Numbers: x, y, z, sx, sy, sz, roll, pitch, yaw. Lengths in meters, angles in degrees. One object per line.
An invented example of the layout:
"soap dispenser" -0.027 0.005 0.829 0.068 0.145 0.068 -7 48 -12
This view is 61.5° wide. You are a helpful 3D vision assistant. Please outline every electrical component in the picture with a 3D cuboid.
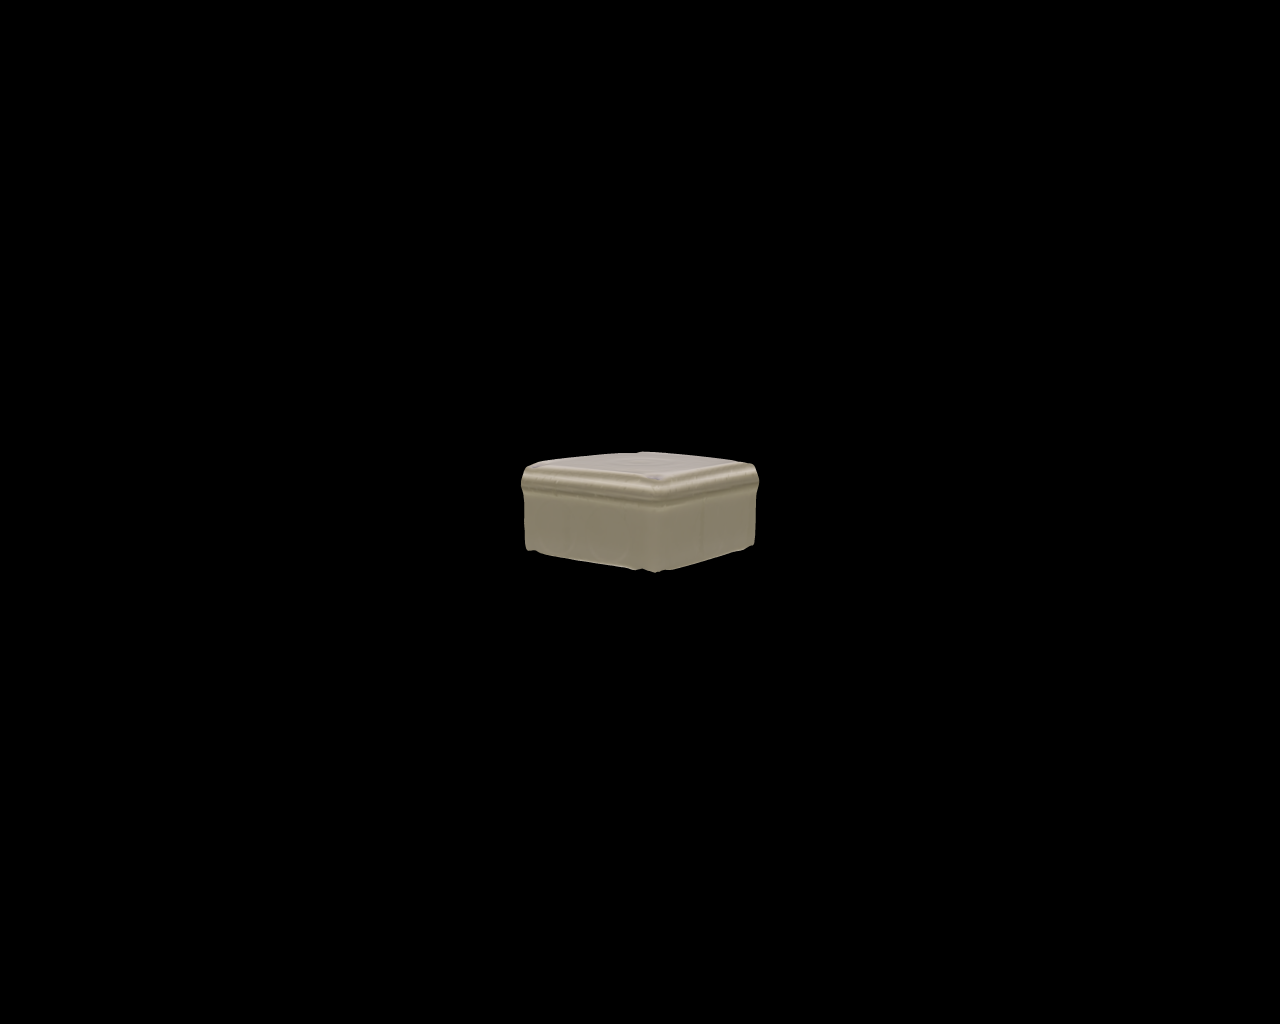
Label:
"electrical component" 0.001 -0.003 0.650 0.109 0.056 0.109 7 12 39
